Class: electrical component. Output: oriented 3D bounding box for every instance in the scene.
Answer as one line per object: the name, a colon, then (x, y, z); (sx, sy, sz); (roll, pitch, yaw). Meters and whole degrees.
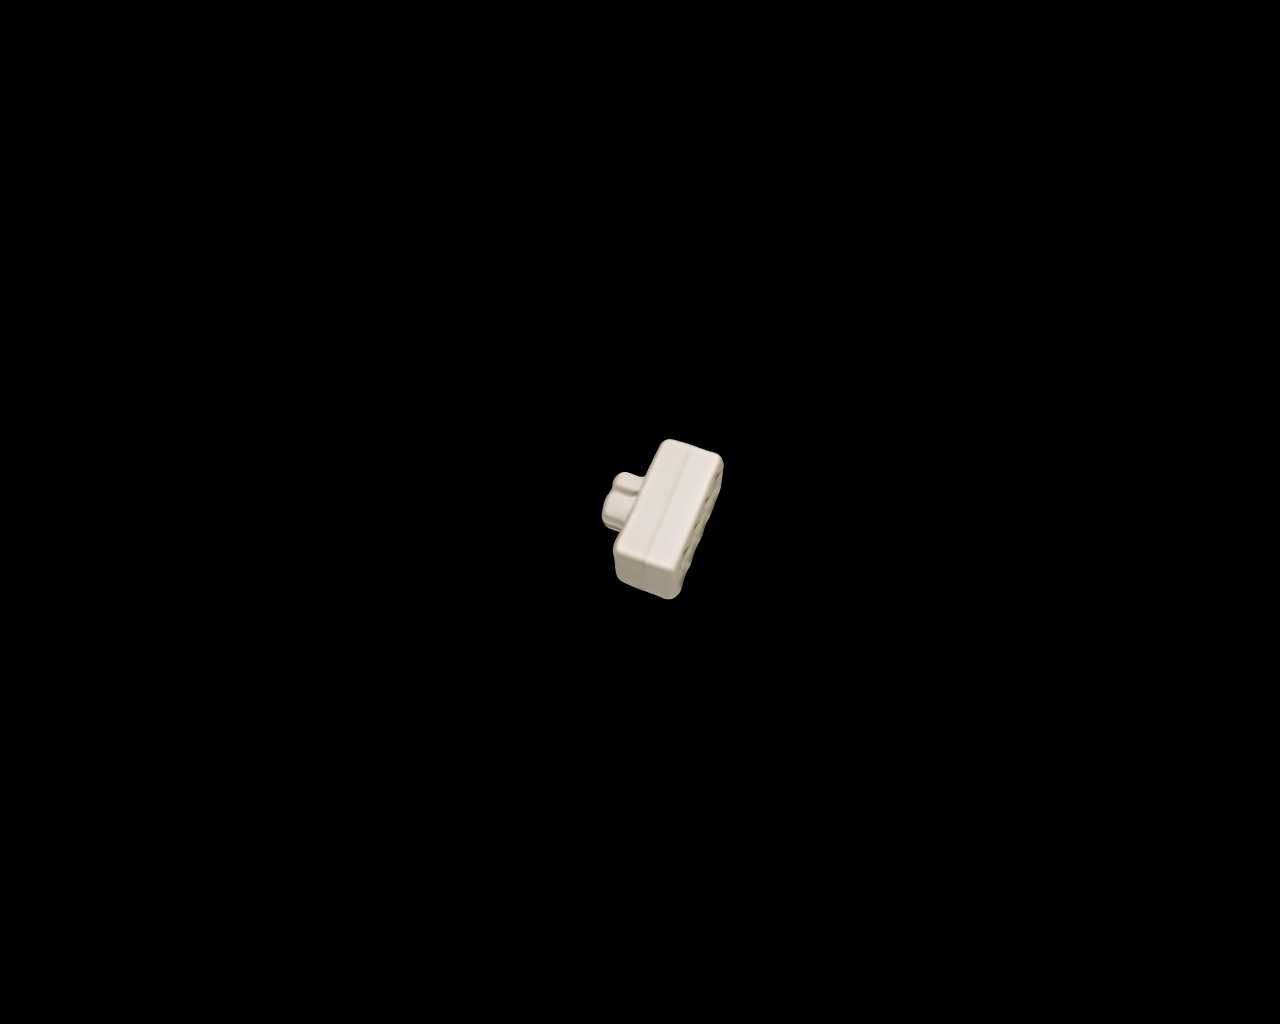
electrical component: (0.001, -0.003, 0.650); (0.076, 0.083, 0.047); (20, -24, 9)
